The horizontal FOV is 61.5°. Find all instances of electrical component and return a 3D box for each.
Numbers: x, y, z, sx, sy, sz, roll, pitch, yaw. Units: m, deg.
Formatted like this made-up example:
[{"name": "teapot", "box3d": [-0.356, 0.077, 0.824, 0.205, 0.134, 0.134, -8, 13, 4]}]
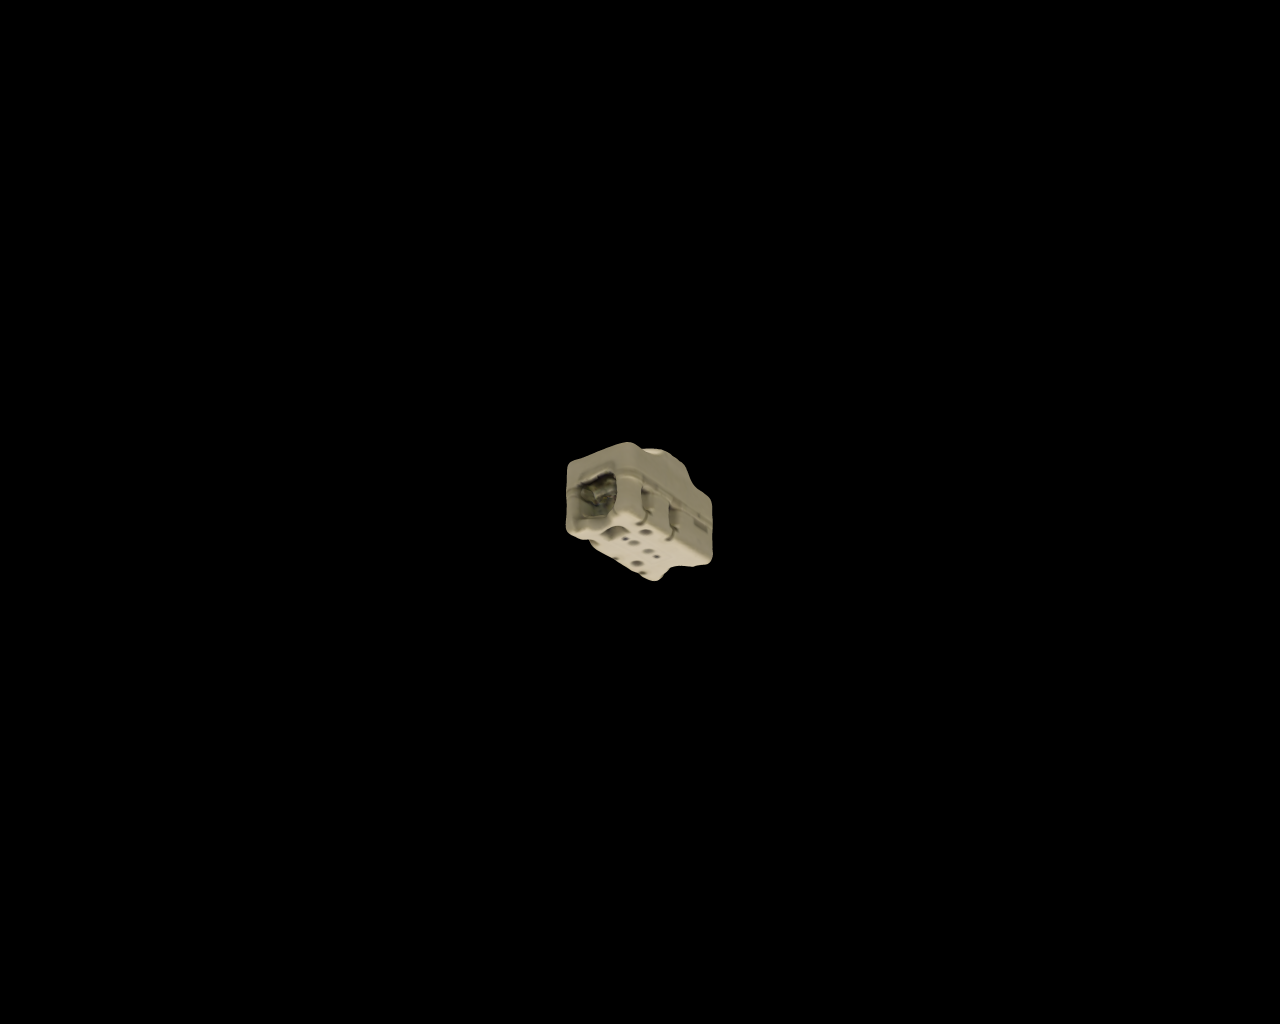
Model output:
[{"name": "electrical component", "box3d": [0.001, -0.003, 0.650, 0.050, 0.056, 0.089, -19, -34, 31]}]
